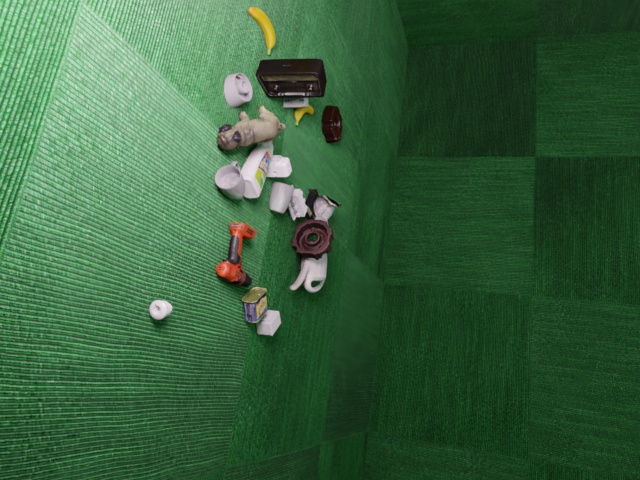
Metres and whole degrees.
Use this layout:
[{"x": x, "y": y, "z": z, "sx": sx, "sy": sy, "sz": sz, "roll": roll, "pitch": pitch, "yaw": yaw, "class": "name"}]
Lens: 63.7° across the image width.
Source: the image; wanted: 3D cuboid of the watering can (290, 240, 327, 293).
[{"x": -0.040, "y": 0.112, "z": 2.184, "sx": 0.347, "sy": 0.104, "sz": 0.225, "roll": 9, "pitch": 83, "yaw": -69, "class": "watering can"}]

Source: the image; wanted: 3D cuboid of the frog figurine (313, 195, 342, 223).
[{"x": 0.007, "y": -0.118, "z": 2.340, "sx": 0.158, "sy": 0.123, "sz": 0.138, "roll": -54, "pitch": 175, "yaw": 13, "class": "frog figurine"}]
